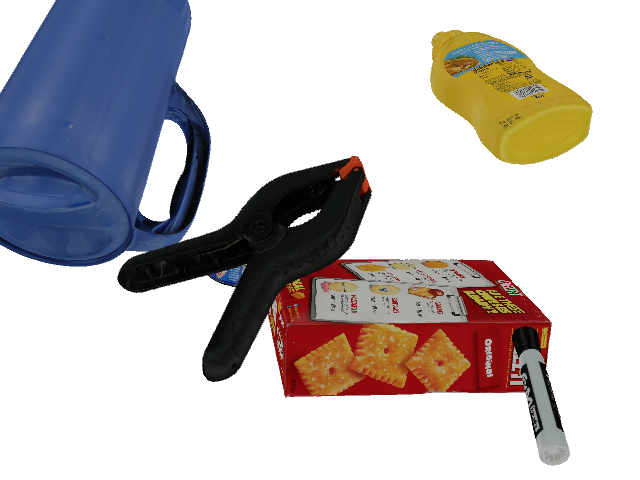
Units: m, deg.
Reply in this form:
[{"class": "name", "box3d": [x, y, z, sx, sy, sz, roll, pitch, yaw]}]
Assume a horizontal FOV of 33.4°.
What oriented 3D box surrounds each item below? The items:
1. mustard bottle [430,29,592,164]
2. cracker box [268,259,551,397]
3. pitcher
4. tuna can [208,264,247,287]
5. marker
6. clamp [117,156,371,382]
[{"class": "mustard bottle", "box3d": [0.156, -0.144, 0.982, 0.096, 0.058, 0.192, -18, 42, -17]}, {"class": "cracker box", "box3d": [0.066, 0.072, 0.913, 0.213, 0.072, 0.164, 1, 17, -8]}, {"class": "pitcher", "box3d": [-0.170, -0.105, 0.834, 0.145, 0.242, 0.149, -6, -41, 23]}, {"class": "tuna can", "box3d": [-0.078, 0.022, 1.124, 0.086, 0.034, 0.086, 8, 16, -2]}, {"class": "marker", "box3d": [0.145, 0.099, 0.711, 0.020, 0.020, 0.121, 0, 35, 0]}, {"class": "clamp", "box3d": [-0.033, 0.012, 0.660, 0.171, 0.120, 0.039, -33, -38, -7]}]
